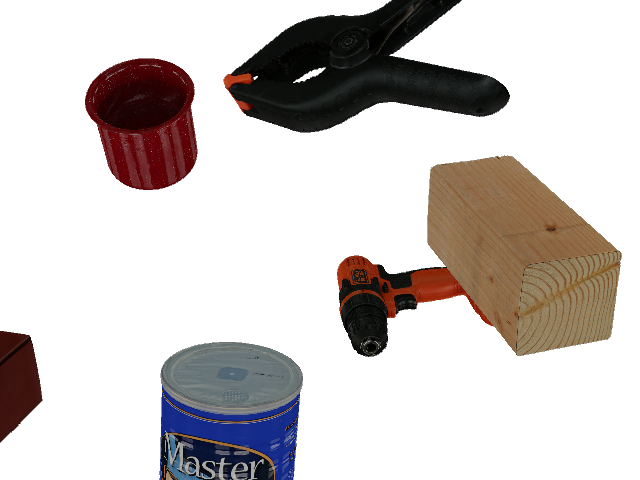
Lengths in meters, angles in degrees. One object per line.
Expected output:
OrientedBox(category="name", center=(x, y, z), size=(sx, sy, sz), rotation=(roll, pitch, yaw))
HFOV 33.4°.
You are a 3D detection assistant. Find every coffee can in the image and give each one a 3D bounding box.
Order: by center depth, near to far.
OrientedBox(category="coffee can", center=(-0.069, 0.160, 0.793), size=(0.103, 0.140, 0.103), rotation=(4, 20, -2))

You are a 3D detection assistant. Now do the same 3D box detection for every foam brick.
OrientedBox(category="foam brick", center=(-0.225, 0.098, 0.685), size=(0.053, 0.051, 0.078), rotation=(7, 29, 22))

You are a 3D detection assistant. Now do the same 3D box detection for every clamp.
OrientedBox(category="clamp", center=(0.028, -0.098, 0.614), size=(0.172, 0.120, 0.039), rotation=(-21, -45, 14))

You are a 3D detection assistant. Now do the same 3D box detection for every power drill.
OrientedBox(category="power drill", center=(0.114, 0.068, 1.200), size=(0.187, 0.057, 0.184), rotation=(-2, 28, -3))

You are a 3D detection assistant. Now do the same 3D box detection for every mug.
OrientedBox(category="mug", center=(-0.156, -0.108, 0.942), size=(0.093, 0.117, 0.081), rotation=(-14, -38, -9))

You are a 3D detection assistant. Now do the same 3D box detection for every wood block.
OrientedBox(category="wood block", center=(0.177, 0.006, 0.973), size=(0.090, 0.090, 0.206), rotation=(-8, 29, -14))
